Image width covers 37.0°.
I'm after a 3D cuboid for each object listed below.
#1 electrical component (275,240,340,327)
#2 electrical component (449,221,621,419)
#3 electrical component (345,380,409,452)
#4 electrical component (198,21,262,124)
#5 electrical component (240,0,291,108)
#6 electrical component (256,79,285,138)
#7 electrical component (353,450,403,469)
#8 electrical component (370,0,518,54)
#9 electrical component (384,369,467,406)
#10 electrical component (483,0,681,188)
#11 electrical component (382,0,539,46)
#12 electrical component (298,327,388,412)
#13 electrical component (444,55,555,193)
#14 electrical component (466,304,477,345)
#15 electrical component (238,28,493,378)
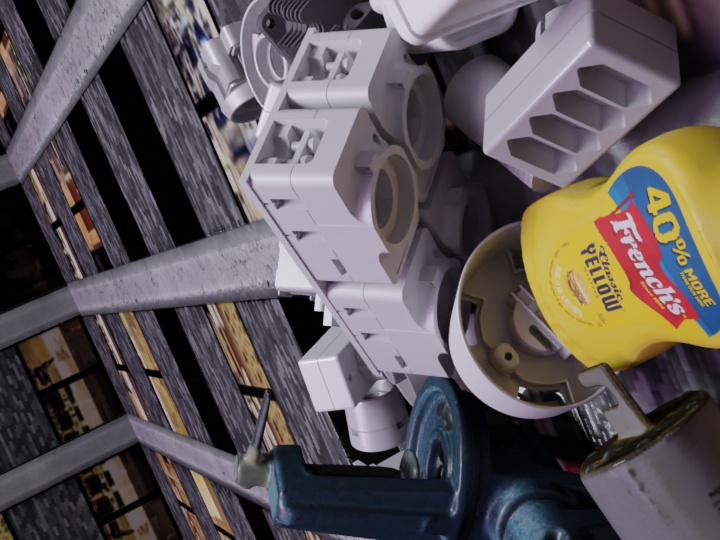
[{"bbox_3d":[0.000,0.000,0.707,0.063,0.121,0.078,3,85,28],"label":"electrical component"},{"bbox_3d":[0.096,0.029,0.579,0.099,0.099,0.064,59,164,15],"label":"electrical component"},{"bbox_3d":[0.014,0.122,0.926,0.055,0.055,0.047,23,131,59],"label":"electrical component"},{"bbox_3d":[-0.092,-0.155,0.862,0.057,0.058,0.078,64,159,10],"label":"electrical component"},{"bbox_3d":[-0.039,-0.153,0.764,0.099,0.064,0.099,29,129,43],"label":"electrical component"},{"bbox_3d":[-0.023,-0.073,0.689,0.083,0.047,0.075,24,111,13],"label":"electrical component"},{"bbox_3d":[0.043,0.228,0.962,0.079,0.063,0.121,18,130,62],"label":"electrical component"},{"bbox_3d":[0.036,-0.163,0.560,0.059,0.054,0.095,16,128,62],"label":"electrical component"},{"bbox_3d":[0.043,0.052,0.802,0.099,0.064,0.099,58,172,14],"label":"electrical component"},{"bbox_3d":[0.099,-0.095,0.490,0.083,0.047,0.075,-46,29,50],"label":"electrical component"},{"bbox_3d":[0.049,-0.166,0.455,0.108,0.109,0.056,64,156,2],"label":"electrical component"},{"bbox_3d":[0.005,0.072,0.876,0.076,0.083,0.047,-10,108,28],"label":"electrical component"},{"bbox_3d":[0.085,-0.074,0.560,0.081,0.043,0.043,47,152,38],"label":"electrical component"},{"bbox_3d":[0.071,0.030,0.714,0.040,0.040,0.046,47,159,38],"label":"electrical component"},{"bbox_3d":[0.017,-0.031,0.601,0.060,0.105,0.186,3,146,28],"label":"electrical component"}]
